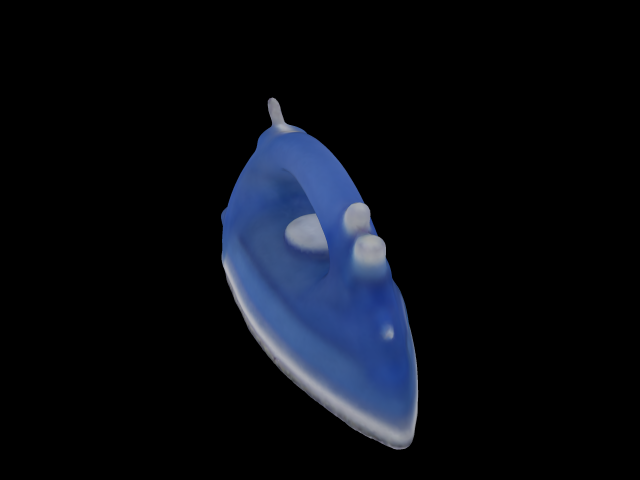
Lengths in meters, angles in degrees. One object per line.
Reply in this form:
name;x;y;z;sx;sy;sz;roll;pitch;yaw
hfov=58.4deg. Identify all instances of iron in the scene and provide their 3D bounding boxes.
iron;0.004;0.001;0.400;0.119;0.141;0.257;-12;33;-19
